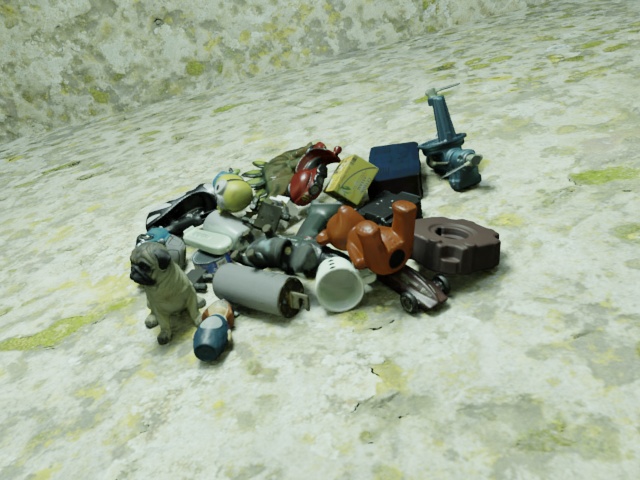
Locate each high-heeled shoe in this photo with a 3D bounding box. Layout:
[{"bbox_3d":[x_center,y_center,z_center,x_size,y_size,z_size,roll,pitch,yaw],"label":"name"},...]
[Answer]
[{"bbox_3d":[-0.335,-0.075,1.402,0.249,0.086,0.145,-7,33,20],"label":"high-heeled shoe"}]

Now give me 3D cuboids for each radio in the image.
[{"bbox_3d":[0.188,-0.170,1.345,0.131,0.073,0.230,-6,31,12],"label":"radio"}]

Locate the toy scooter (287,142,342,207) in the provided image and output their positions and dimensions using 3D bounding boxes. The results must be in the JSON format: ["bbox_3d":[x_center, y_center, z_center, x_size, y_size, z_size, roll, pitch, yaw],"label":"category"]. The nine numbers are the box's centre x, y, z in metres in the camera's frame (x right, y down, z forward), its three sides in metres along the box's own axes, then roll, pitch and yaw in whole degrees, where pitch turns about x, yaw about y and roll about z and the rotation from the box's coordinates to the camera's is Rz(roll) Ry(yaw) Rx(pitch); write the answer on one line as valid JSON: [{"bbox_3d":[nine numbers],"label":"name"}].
[{"bbox_3d":[-0.006,-0.167,1.291,0.135,0.075,0.184,-12,52,51],"label":"toy scooter"}]

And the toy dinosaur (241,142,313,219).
[{"bbox_3d":[-0.105,-0.163,1.438,0.199,0.105,0.471,-15,20,10],"label":"toy dinosaur"}]

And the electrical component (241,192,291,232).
[{"bbox_3d":[-0.118,-0.058,1.212,0.102,0.045,0.078,23,75,0],"label":"electrical component"}]

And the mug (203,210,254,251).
[{"bbox_3d":[-0.199,-0.019,1.249,0.109,0.080,0.107,-20,36,-40],"label":"mug"}]

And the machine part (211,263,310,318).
[{"bbox_3d":[-0.117,0.091,1.002,0.244,0.079,0.079,9,36,37],"label":"machine part"}]

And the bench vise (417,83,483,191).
[{"bbox_3d":[0.299,-0.240,1.270,0.129,0.240,0.224,-17,12,2],"label":"bench vise"}]

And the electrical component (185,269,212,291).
[{"bbox_3d":[-0.269,0.087,1.136,0.094,0.021,0.063,1,32,25],"label":"electrical component"}]

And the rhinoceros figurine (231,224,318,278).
[{"bbox_3d":[-0.085,0.031,1.016,0.190,0.112,0.073,-1,53,49],"label":"rhinoceros figurine"}]

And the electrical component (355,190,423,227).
[{"bbox_3d":[0.157,-0.059,1.175,0.134,0.058,0.115,-32,35,-29],"label":"electrical component"}]

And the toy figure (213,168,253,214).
[{"bbox_3d":[-0.208,-0.121,1.271,0.089,0.082,0.180,-16,18,-6],"label":"toy figure"}]

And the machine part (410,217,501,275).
[{"bbox_3d":[0.239,0.005,0.982,0.179,0.056,0.179,2,20,-1],"label":"machine part"}]

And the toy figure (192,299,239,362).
[{"bbox_3d":[-0.182,0.150,0.953,0.064,0.057,0.154,26,27,-11],"label":"toy figure"}]

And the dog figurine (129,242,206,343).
[{"bbox_3d":[-0.296,0.069,1.005,0.121,0.190,0.173,-28,30,-25],"label":"dog figurine"}]

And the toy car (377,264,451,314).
[{"bbox_3d":[0.146,0.065,0.964,0.089,0.053,0.202,-22,28,-21],"label":"toy car"}]

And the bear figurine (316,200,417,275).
[{"bbox_3d":[0.076,-0.022,0.963,0.120,0.131,0.196,-28,39,-21],"label":"bear figurine"}]

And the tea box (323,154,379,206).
[{"bbox_3d":[0.068,-0.136,1.241,0.098,0.068,0.170,-60,9,1],"label":"tea box"}]

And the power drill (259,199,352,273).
[{"bbox_3d":[-0.002,-0.003,1.135,0.232,0.085,0.207,2,39,30],"label":"power drill"}]

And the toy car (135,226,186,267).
[{"bbox_3d":[-0.353,0.033,1.205,0.103,0.109,0.162,11,18,-2],"label":"toy car"}]
